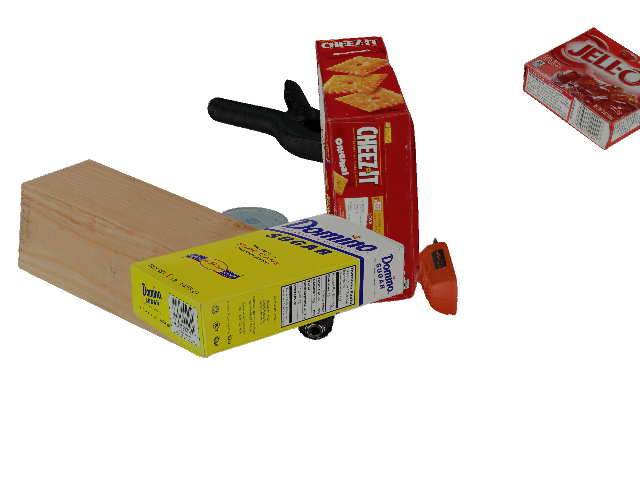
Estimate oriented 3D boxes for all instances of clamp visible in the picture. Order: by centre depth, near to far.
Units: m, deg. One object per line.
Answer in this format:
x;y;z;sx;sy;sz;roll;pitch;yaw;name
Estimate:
-0.034;-0.120;1.104;0.120;0.039;0.172;-20;38;-28;clamp

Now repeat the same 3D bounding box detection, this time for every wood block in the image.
-0.159;0.010;0.941;0.206;0.090;0.090;22;28;25;wood block

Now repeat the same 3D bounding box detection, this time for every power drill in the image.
0.061;0.054;1.234;0.187;0.057;0.184;-1;28;1;power drill

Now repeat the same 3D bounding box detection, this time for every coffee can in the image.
-0.099;0.035;1.522;0.103;0.140;0.103;3;23;-1;coffee can

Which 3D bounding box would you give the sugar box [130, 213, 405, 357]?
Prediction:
-0.035;0.026;0.755;0.175;0.048;0.093;-19;28;-35;sugar box

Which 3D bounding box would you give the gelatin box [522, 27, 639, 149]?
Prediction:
0.206;-0.115;0.790;0.073;0.030;0.089;-29;53;-22;gelatin box

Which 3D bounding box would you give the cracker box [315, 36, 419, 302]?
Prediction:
0.038;-0.068;0.917;0.072;0.164;0.213;-4;26;0;cracker box
